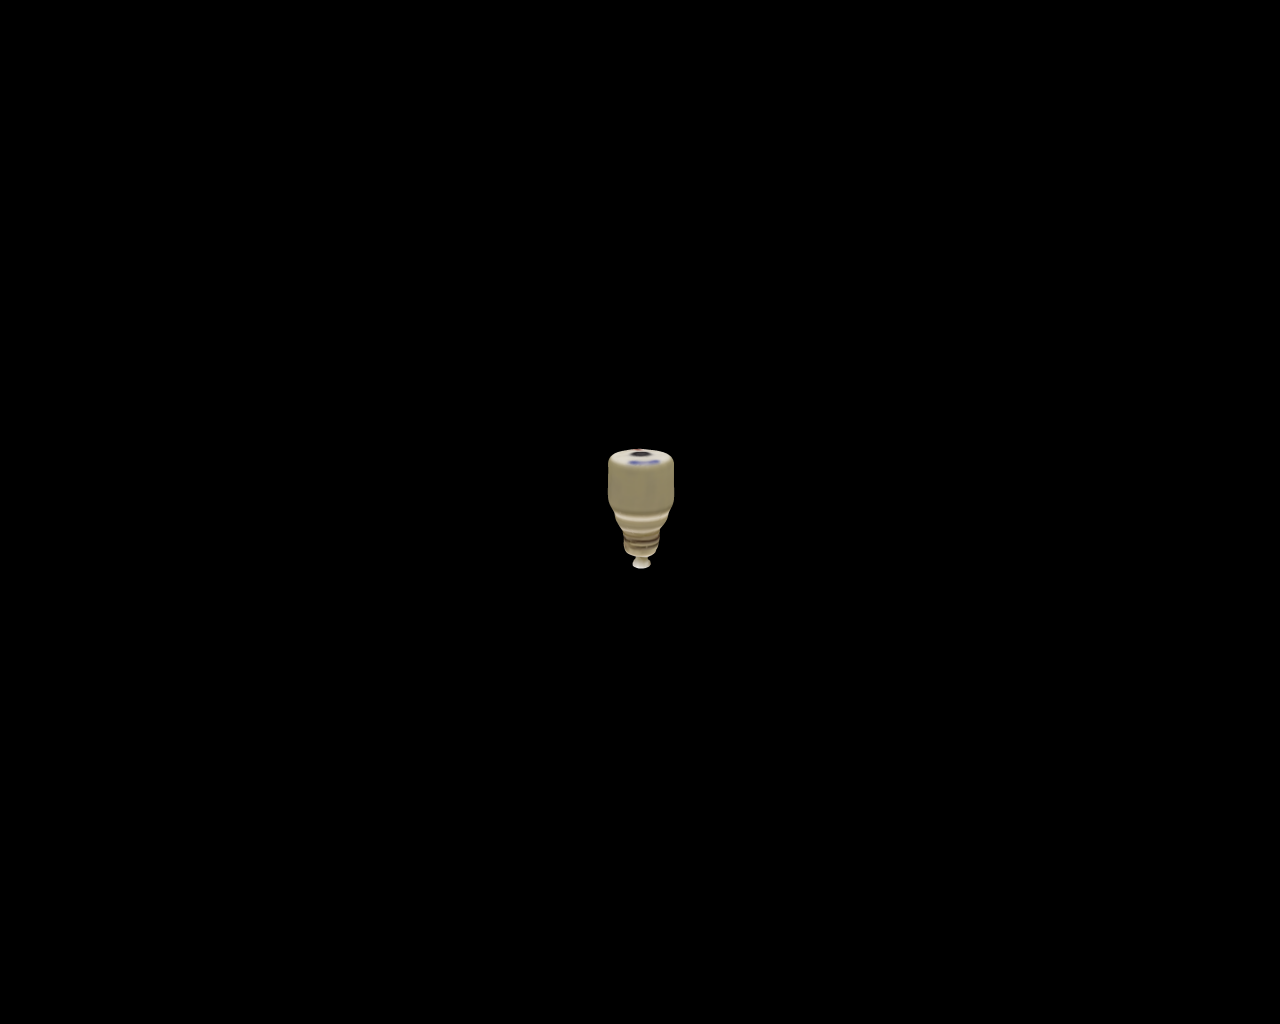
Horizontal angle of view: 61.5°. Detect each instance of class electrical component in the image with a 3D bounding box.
[{"bbox_3d":[0.001,-0.003,0.650,0.040,0.078,0.040,0,18,0],"label":"electrical component"}]
